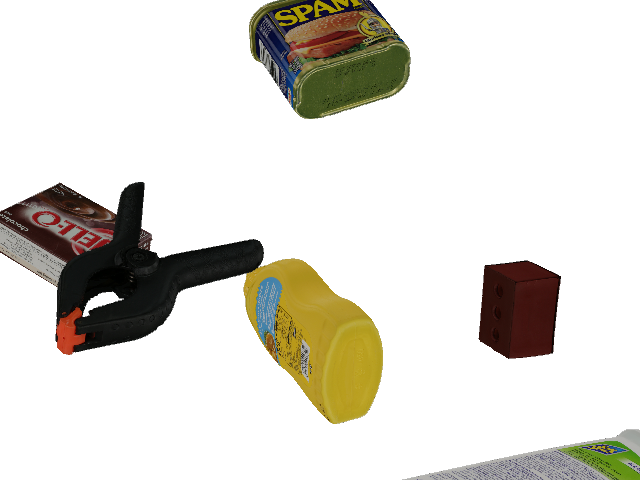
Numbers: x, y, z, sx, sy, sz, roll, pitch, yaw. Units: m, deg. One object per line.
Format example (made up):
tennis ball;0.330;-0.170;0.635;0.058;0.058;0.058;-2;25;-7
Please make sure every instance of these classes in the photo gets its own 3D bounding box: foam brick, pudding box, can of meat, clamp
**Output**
foam brick;0.184;0.064;0.990;0.051;0.078;0.053;-7;19;-25
pudding box;-0.222;0.000;0.948;0.114;0.039;0.089;26;32;19
can of meat;0.008;-0.145;0.819;0.102;0.084;0.057;-19;-38;-16
clamp;-0.134;0.016;0.750;0.120;0.039;0.171;27;37;25

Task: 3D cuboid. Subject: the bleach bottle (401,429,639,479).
bleach bottle;0.155;0.159;0.622;0.250;0.068;0.103;-8;20;-25

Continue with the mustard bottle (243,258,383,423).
mustard bottle;-0.018;0.070;0.917;0.058;0.096;0.192;-12;28;-25
